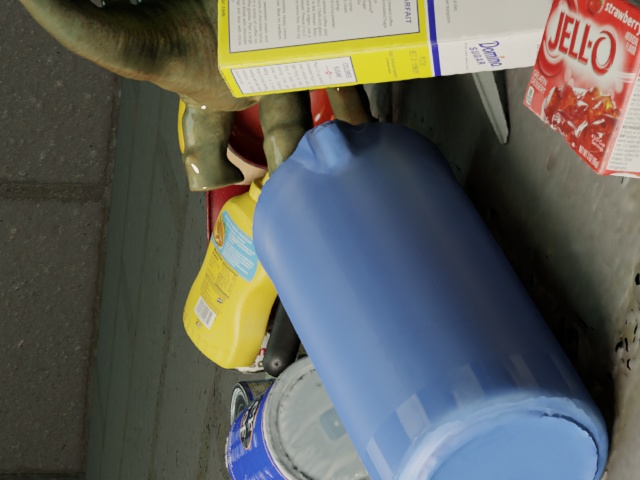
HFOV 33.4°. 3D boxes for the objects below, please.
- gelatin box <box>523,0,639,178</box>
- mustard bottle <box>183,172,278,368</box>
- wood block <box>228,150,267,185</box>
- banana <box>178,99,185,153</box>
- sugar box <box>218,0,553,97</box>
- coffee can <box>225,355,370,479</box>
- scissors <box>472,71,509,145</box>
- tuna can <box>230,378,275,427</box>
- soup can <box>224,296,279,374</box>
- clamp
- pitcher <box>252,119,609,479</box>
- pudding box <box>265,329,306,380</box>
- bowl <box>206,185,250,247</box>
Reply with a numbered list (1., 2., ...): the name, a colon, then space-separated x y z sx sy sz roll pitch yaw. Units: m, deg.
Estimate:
1. gelatin box: 0.130 -0.080 0.491 0.089 0.030 0.073 -115 32 -57
2. mustard bottle: -0.067 0.017 0.985 0.096 0.058 0.192 47 124 44
3. wood block: -0.047 -0.162 1.002 0.090 0.090 0.206 -124 39 -63
4. banana: -0.102 -0.157 0.941 0.198 0.037 0.069 111 174 -53
5. sugar box: 0.034 -0.133 0.573 0.048 0.176 0.093 67 -160 -71
6. coffee can: -0.007 0.149 0.795 0.140 0.102 0.103 130 140 -64
7. scissors: 0.089 -0.164 0.610 0.096 0.016 0.202 -36 77 33
8. tuna can: -0.054 0.165 0.935 0.086 0.033 0.086 178 90 -72
9. soup can: -0.070 0.076 1.083 0.068 0.068 0.102 -126 41 -65
10. clamp: -0.006 0.001 0.892 0.164 0.036 0.210 -96 22 -86
11. pitcher: 0.057 0.054 0.582 0.145 0.149 0.243 -61 29 24
12. pudding box: -0.020 0.133 0.956 0.114 0.039 0.090 -158 70 -70
13. bowl: -0.085 -0.037 1.132 0.162 0.055 0.162 2 -92 -89
